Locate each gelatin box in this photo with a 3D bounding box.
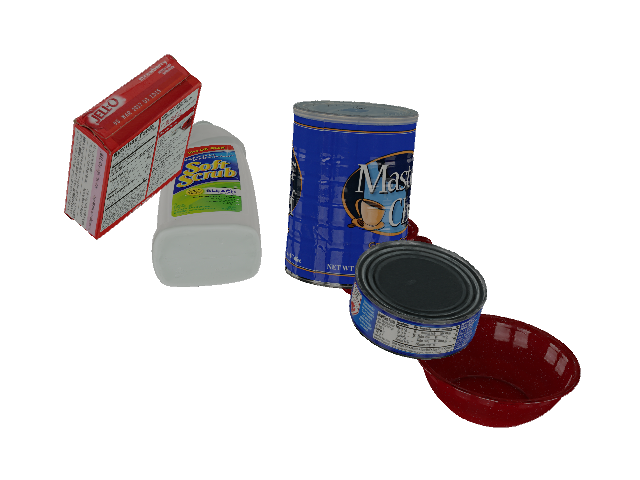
[{"bbox_3d":[-0.106,-0.052,0.597,0.073,0.030,0.089,-44,-13,-34],"label":"gelatin box"}]

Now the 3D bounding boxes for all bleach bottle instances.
[{"bbox_3d":[-0.118,-0.051,1.060,0.102,0.068,0.251,-3,33,-8],"label":"bleach bottle"}]

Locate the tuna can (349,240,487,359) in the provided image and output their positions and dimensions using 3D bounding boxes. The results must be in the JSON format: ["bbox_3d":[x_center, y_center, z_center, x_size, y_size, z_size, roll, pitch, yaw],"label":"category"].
[{"bbox_3d":[0.062,0.038,0.689,0.086,0.034,0.086,7,34,-5],"label":"tuna can"}]

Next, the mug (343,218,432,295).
[{"bbox_3d":[0.075,0.018,1.251,0.117,0.081,0.093,3,25,-8],"label":"mug"}]

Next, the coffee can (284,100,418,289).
[{"bbox_3d":[0.025,-0.041,0.887,0.103,0.140,0.103,3,13,-1],"label":"coffee can"}]

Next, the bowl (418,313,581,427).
[{"bbox_3d":[0.168,0.134,1.041,0.162,0.055,0.162,4,26,-2],"label":"bowl"}]
